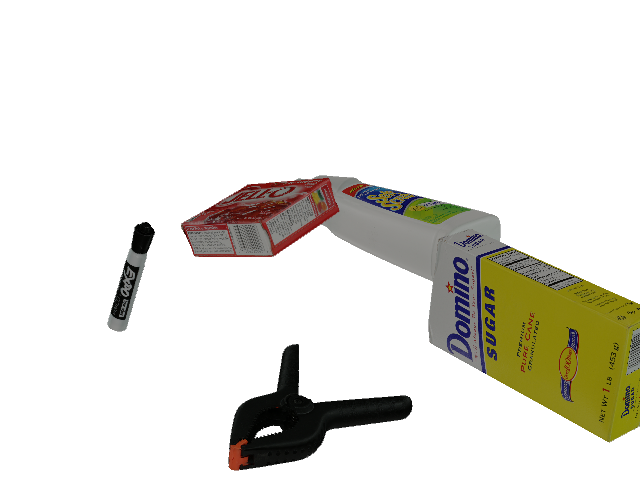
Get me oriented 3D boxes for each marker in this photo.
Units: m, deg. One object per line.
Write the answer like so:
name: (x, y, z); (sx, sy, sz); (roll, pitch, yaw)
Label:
marker: (-0.176, 0.034, 0.995); (0.020, 0.121, 0.020); (16, 31, -10)

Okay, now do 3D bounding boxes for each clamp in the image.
clamp: (-0.013, 0.180, 1.092); (0.165, 0.036, 0.209); (17, 28, 25)

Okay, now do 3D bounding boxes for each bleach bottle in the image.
bleach bottle: (0.060, -0.021, 1.121); (0.251, 0.068, 0.102); (20, 27, 39)

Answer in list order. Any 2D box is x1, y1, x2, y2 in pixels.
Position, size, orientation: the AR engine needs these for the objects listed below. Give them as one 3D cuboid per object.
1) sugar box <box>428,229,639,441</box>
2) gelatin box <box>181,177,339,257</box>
sugar box: (0.156, 0.064, 0.781); (0.048, 0.093, 0.176); (-17, 29, -40)
gelatin box: (-0.043, -0.017, 0.757); (0.089, 0.030, 0.073); (-1, 25, 45)
